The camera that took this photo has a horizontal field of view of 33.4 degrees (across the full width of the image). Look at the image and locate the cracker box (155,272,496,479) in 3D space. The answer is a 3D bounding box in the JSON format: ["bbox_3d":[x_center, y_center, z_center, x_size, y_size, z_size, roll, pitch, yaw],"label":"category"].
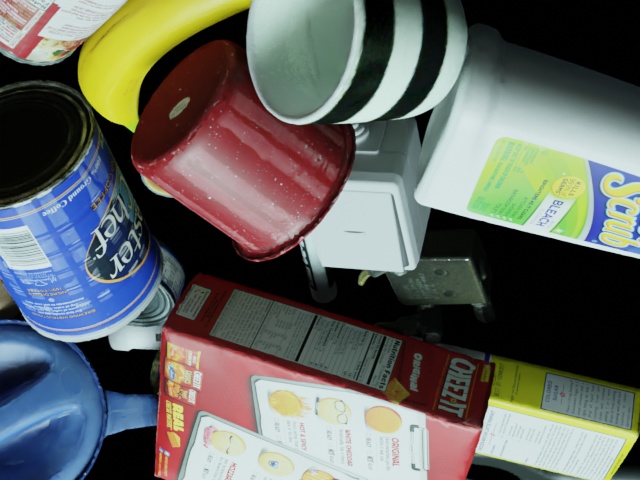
[{"bbox_3d":[-0.003,0.126,0.738,0.214,0.072,0.164,17,132,8],"label":"cracker box"}]

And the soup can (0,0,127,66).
[{"bbox_3d":[-0.122,-0.138,0.518,0.068,0.068,0.102,35,141,-25],"label":"soup can"}]

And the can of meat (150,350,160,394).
[{"bbox_3d":[-0.086,0.123,0.874,0.084,0.057,0.102,11,144,12],"label":"can of meat"}]

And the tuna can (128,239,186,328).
[{"bbox_3d":[-0.143,0.027,0.783,0.086,0.033,0.086,11,145,8],"label":"tuna can"}]

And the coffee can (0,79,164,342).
[{"bbox_3d":[-0.168,-0.015,0.674,0.103,0.102,0.140,5,144,16],"label":"coffee can"}]

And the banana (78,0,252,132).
[{"bbox_3d":[-0.083,-0.111,0.571,0.069,0.037,0.198,2,160,-35],"label":"banana"}]

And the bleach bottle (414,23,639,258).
[{"bbox_3d":[0.181,-0.030,0.550,0.251,0.068,0.103,15,146,-2],"label":"bleach bottle"}]

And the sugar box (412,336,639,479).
[{"bbox_3d":[0.141,0.128,0.799,0.176,0.048,0.093,15,145,8],"label":"sugar box"}]

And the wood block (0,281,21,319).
[{"bbox_3d":[-0.316,0.044,0.722,0.090,0.205,0.091,-32,81,47],"label":"wood block"}]

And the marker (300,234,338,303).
[{"bbox_3d":[-0.005,0.001,0.704,0.020,0.020,0.121,6,144,14],"label":"marker"}]

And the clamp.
[{"bbox_3d":[0.185,0.193,0.877,0.210,0.036,0.165,21,145,-6],"label":"clamp"}]

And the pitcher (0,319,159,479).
[{"bbox_3d":[-0.219,0.137,0.835,0.149,0.145,0.243,42,168,-1],"label":"pitcher"}]

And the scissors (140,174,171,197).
[{"bbox_3d":[-0.030,-0.058,0.636,0.202,0.016,0.096,-21,132,41],"label":"scissors"}]

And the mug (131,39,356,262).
[{"bbox_3d":[-0.046,-0.053,0.559,0.081,0.117,0.093,36,98,-31],"label":"mug"}]
